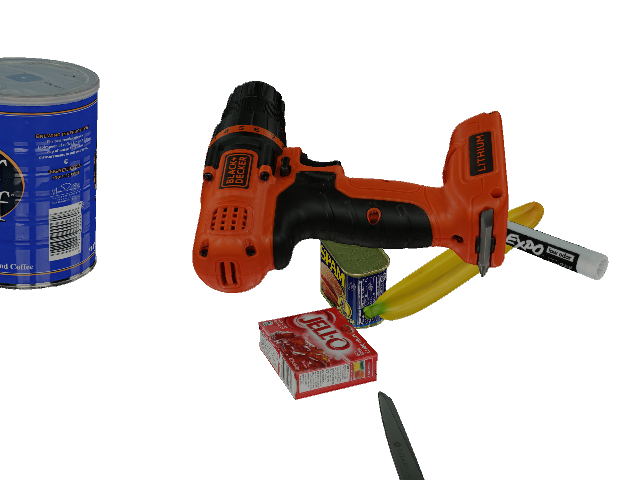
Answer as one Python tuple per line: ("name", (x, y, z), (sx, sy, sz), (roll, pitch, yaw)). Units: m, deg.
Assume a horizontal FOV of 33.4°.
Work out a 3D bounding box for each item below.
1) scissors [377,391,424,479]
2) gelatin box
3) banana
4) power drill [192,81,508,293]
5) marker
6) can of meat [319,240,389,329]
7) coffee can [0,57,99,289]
("scissors", (0.076, 0.155, 0.598), (0.096, 0.016, 0.201), (7, 32, 2))
("gelatin box", (-0.003, 0.091, 0.888), (0.073, 0.030, 0.089), (-10, 27, -20))
("banana", (0.130, 0.027, 1.032), (0.198, 0.037, 0.069), (-34, -1, 0))
("power drill", (0.019, -0.041, 0.664), (0.188, 0.057, 0.184), (-2, 43, 6))
("marker", (0.153, 0.000, 0.782), (0.121, 0.020, 0.020), (24, 15, 37))
("can of meat", (0.037, 0.040, 1.222), (0.057, 0.084, 0.102), (-14, 38, -18))
("coffee can", (-0.210, -0.050, 0.761), (0.103, 0.140, 0.103), (5, 23, -2))
